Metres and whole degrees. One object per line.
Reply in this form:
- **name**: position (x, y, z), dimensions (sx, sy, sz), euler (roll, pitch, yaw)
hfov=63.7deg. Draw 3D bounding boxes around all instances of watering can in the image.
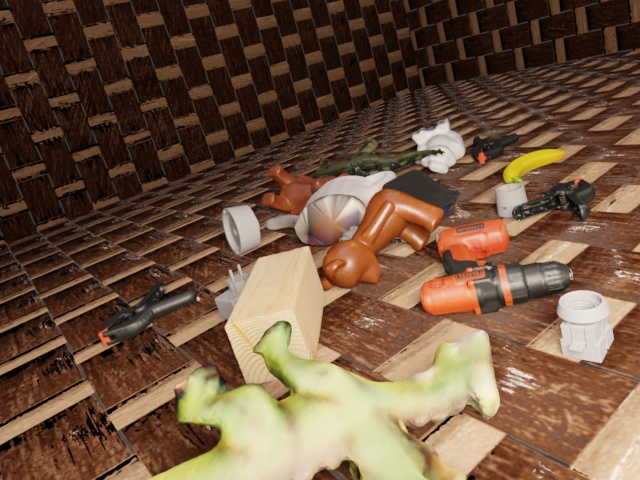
- **watering can**: position (0.003, -0.056, 1.106), dimensions (0.345, 0.103, 0.228), euler (-23, 15, 21)

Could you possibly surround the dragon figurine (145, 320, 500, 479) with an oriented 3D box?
- **dragon figurine**: position (-0.003, 0.184, 0.413), dimensions (0.415, 0.120, 0.244), euler (-30, 30, -33)

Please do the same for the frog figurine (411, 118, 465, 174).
- **frog figurine**: position (0.320, -0.227, 1.366), dimensions (0.137, 0.120, 0.163), euler (-8, 53, -1)
